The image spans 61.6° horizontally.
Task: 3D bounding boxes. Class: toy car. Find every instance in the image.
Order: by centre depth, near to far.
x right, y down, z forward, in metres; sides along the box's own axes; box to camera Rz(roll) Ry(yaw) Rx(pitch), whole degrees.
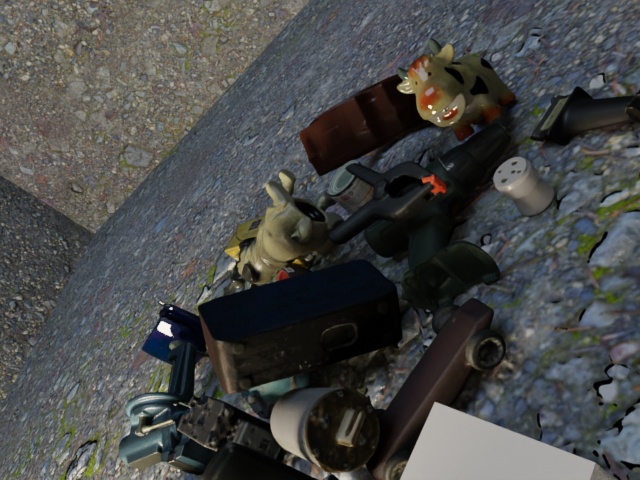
[{"bbox_3d":[0.112,0.150,0.532,0.202,0.053,0.089,-56,15,1],"label":"toy car"},{"bbox_3d":[-0.069,0.187,0.723,0.162,0.109,0.103,-14,86,59],"label":"toy car"}]

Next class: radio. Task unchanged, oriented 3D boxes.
[{"bbox_3d":[-0.022,0.097,0.648,0.230,0.073,0.131,-16,19,-14],"label":"radio"}]

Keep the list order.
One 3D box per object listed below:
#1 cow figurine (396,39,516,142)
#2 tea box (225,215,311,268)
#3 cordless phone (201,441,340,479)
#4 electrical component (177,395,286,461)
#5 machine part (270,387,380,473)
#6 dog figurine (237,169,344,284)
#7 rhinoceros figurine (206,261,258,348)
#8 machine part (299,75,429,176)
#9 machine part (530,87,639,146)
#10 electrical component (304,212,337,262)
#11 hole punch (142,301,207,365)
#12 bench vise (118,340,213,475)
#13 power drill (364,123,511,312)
[{"bbox_3d":[0.178,-0.199,0.704,0.085,0.127,0.195,-37,1,39],"label":"cow figurine"},{"bbox_3d":[-0.089,0.009,0.986,0.170,0.098,0.068,-13,45,51],"label":"tea box"},{"bbox_3d":[-0.048,0.273,0.490,0.089,0.184,0.146,12,67,57],"label":"cordless phone"},{"bbox_3d":[-0.105,0.249,0.692,0.134,0.114,0.058,-9,53,55],"label":"electrical component"},{"bbox_3d":[-0.001,0.197,0.572,0.079,0.079,0.243,-63,8,-20],"label":"machine part"},{"bbox_3d":[-0.062,0.014,0.802,0.190,0.121,0.172,-57,3,21],"label":"dog figurine"},{"bbox_3d":[-0.146,0.114,0.941,0.190,0.073,0.112,-92,25,-50],"label":"rhinoceros figurine"},{"bbox_3d":[0.081,-0.190,0.873,0.201,0.087,0.201,-29,5,-43],"label":"machine part"},{"bbox_3d":[0.307,-0.143,0.603,0.084,0.039,0.139,-51,23,-17],"label":"machine part"},{"bbox_3d":[-0.002,-0.003,0.895,0.094,0.063,0.021,-44,40,18],"label":"electrical component"},{"bbox_3d":[-0.269,0.186,1.030,0.116,0.142,0.092,-38,25,57],"label":"hole punch"},{"bbox_3d":[-0.233,0.261,0.882,0.223,0.128,0.241,-38,37,30],"label":"bench vise"},{"bbox_3d":[0.154,-0.028,0.660,0.232,0.086,0.207,-37,34,27],"label":"power drill"}]
